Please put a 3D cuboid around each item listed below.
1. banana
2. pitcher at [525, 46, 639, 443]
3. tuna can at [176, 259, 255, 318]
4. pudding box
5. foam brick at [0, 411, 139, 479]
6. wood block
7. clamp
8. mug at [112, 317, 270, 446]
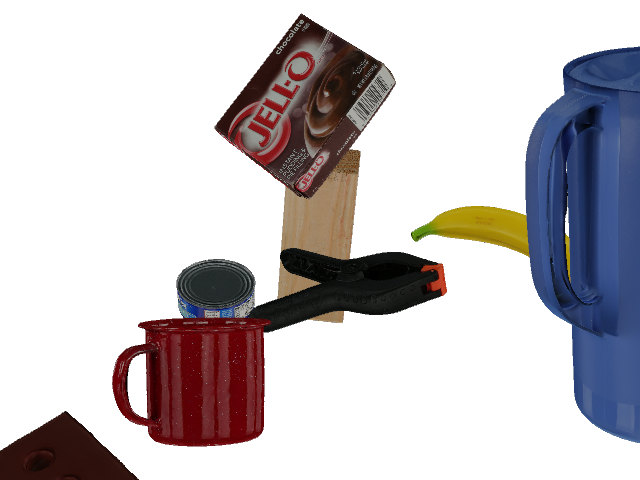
[{"bbox_3d":[0.192,0.003,1.048,0.198,0.069,0.037,16,-29,27],"label":"banana"},{"bbox_3d":[0.209,0.005,0.673,0.149,0.243,0.144,3,21,16],"label":"pitcher"},{"bbox_3d":[-0.114,0.059,1.168,0.086,0.034,0.086,2,36,-1],"label":"tuna can"},{"bbox_3d":[-0.011,-0.101,0.798,0.090,0.113,0.039,37,-2,30],"label":"pudding box"},{"bbox_3d":[-0.111,0.127,0.482,0.052,0.051,0.078,-31,44,-32],"label":"foam brick"},{"bbox_3d":[-0.003,-0.009,1.369,0.090,0.206,0.090,6,25,1],"label":"wood block"},{"bbox_3d":[0.021,0.044,0.936,0.172,0.039,0.120,-2,35,26],"label":"clamp"},{"bbox_3d":[-0.090,0.097,0.740,0.117,0.081,0.093,-1,0,-41],"label":"mug"}]
